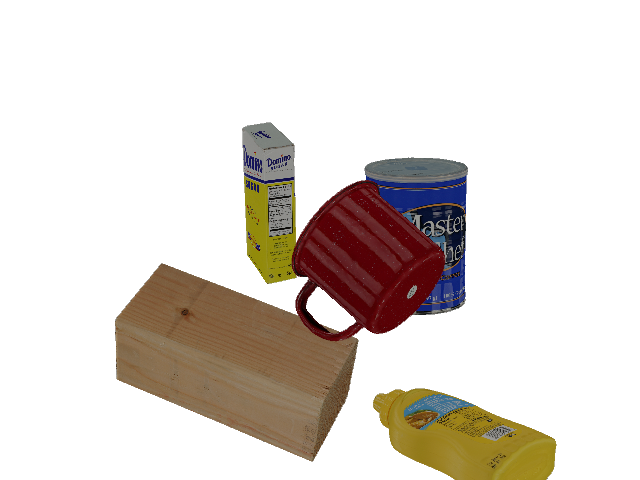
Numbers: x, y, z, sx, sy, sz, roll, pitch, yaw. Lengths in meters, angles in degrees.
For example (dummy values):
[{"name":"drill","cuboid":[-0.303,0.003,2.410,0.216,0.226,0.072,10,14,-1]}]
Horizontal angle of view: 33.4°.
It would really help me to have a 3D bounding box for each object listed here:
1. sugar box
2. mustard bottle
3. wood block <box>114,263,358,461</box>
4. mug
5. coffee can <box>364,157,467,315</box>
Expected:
[{"name":"sugar box","cuboid":[-0.063,-0.046,1.302,0.048,0.176,0.093,-11,26,-17]},{"name":"mustard bottle","cuboid":[0.124,0.187,1.031,0.096,0.058,0.192,-17,25,-39]},{"name":"wood block","cuboid":[-0.079,0.112,1.001,0.206,0.090,0.090,21,44,13]},{"name":"mug","cuboid":[0.031,0.025,0.800,0.082,0.117,0.093,42,1,24]},{"name":"coffee can","cuboid":[0.096,-0.006,1.081,0.103,0.140,0.103,-1,14,0]}]
